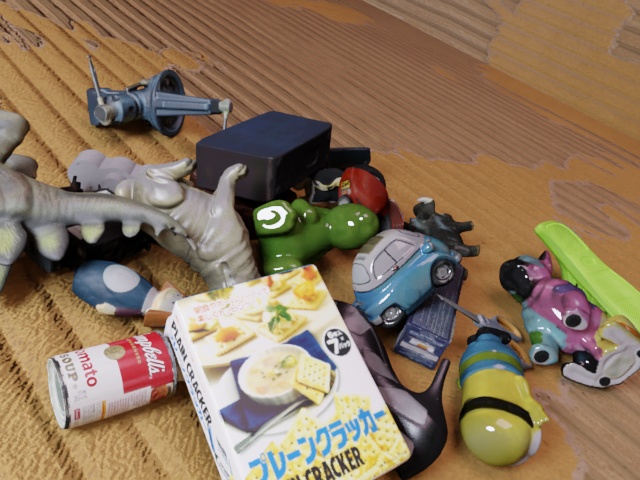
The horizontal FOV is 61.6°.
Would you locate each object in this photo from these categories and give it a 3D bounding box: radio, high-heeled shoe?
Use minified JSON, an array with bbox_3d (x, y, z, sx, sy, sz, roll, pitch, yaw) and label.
[{"bbox_3d":[-0.079,-0.138,0.845,0.131,0.073,0.229,16,31,20],"label":"radio"},{"bbox_3d":[0.037,0.162,0.625,0.249,0.086,0.145,18,59,29],"label":"high-heeled shoe"}]

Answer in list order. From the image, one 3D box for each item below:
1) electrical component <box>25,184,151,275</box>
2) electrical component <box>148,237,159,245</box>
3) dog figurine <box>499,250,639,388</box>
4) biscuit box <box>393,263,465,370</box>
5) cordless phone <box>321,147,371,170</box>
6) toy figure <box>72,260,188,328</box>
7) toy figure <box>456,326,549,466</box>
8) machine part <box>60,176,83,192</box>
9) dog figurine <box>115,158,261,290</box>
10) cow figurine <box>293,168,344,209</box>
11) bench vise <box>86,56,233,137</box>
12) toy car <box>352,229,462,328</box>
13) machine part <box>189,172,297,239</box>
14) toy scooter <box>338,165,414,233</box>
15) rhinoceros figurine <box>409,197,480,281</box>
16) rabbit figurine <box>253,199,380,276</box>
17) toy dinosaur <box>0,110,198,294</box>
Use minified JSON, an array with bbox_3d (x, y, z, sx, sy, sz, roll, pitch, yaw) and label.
[{"bbox_3d":[-0.299,-0.010,0.679,0.115,0.058,0.134,33,35,22],"label":"electrical component"},{"bbox_3d":[-0.227,-0.032,0.762,0.119,0.047,0.075,20,32,-4],"label":"electrical component"},{"bbox_3d":[0.376,0.105,0.833,0.191,0.108,0.219,23,27,-5],"label":"dog figurine"},{"bbox_3d":[0.163,0.094,0.775,0.063,0.059,0.203,24,33,9],"label":"biscuit box"},{"bbox_3d":[-0.004,-0.178,1.072,0.146,0.088,0.184,-10,39,-38],"label":"cordless phone"},{"bbox_3d":[-0.203,0.070,0.618,0.154,0.057,0.064,21,71,-2],"label":"toy figure"},{"bbox_3d":[0.207,0.185,0.648,0.089,0.082,0.180,4,39,2],"label":"toy figure"},{"bbox_3d":[-0.388,-0.054,0.717,0.084,0.039,0.139,32,35,33],"label":"machine part"},{"bbox_3d":[-0.153,0.011,0.652,0.172,0.121,0.190,-4,70,-14],"label":"dog figurine"},{"bbox_3d":[0.042,-0.094,0.941,0.167,0.098,0.068,-7,83,-35],"label":"cow figurine"},{"bbox_3d":[-0.280,-0.242,0.959,0.241,0.128,0.223,6,11,12],"label":"bench vise"},{"bbox_3d":[0.097,0.040,0.718,0.162,0.109,0.103,-38,99,-12],"label":"toy car"},{"bbox_3d":[-0.125,-0.069,0.865,0.179,0.056,0.179,15,33,-10],"label":"machine part"},{"bbox_3d":[0.081,-0.022,0.855,0.183,0.075,0.135,53,49,-22],"label":"toy scooter"},{"bbox_3d":[0.208,-0.005,0.942,0.112,0.073,0.190,10,32,-8],"label":"rhinoceros figurine"},{"bbox_3d":[-0.002,-0.002,0.766,0.170,0.121,0.159,-10,2,-3],"label":"rabbit figurine"},{"bbox_3d":[-0.367,-0.034,0.581,0.472,0.105,0.198,-4,59,-1],"label":"toy dinosaur"}]
